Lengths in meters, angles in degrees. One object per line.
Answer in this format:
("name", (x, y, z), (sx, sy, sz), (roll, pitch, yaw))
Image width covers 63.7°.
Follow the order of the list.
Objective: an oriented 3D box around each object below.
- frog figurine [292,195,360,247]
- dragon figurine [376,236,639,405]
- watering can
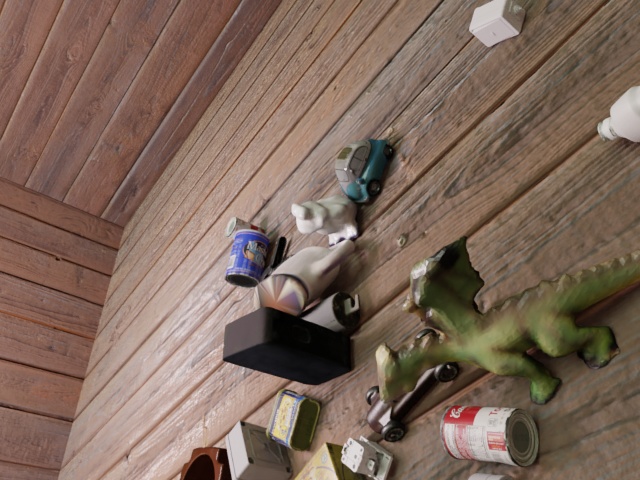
("frog figurine", (0.004, -0.058, 1.159), (0.137, 0.158, 0.124), (5, 70, 60))
("dragon figurine", (0.222, 0.080, 0.625), (0.404, 0.241, 0.125), (-50, 26, 26))
("watering can", (-0.063, 0.100, 1.149), (0.342, 0.104, 0.228), (-33, 4, 42))
